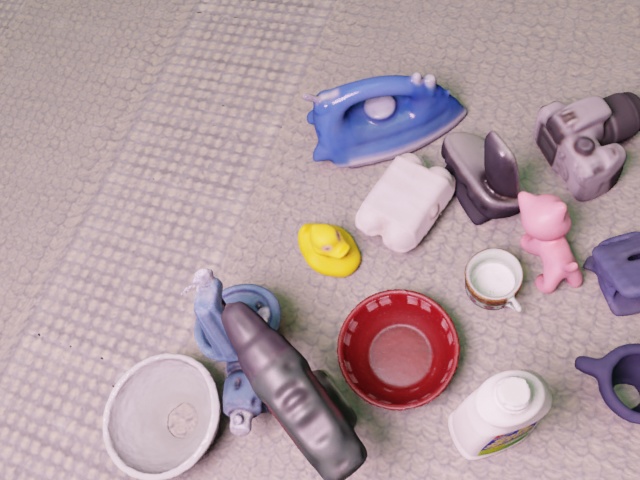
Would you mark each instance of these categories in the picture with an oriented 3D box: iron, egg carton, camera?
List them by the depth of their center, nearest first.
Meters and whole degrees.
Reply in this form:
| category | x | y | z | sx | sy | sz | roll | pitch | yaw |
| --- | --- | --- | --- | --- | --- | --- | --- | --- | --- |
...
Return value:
| category | x | y | z | sx | sy | sz | roll | pitch | yaw |
| --- | --- | --- | --- | --- | --- | --- | --- | --- | --- |
| camera | 0.399 | -0.153 | 0.819 | 0.137 | 0.101 | 0.143 | -23 | 63 | 2 |
| egg carton | 0.128 | -0.056 | 0.854 | 0.107 | 0.069 | 0.150 | 30 | 76 | 23 |
| iron | 0.100 | -0.208 | 0.888 | 0.258 | 0.142 | 0.118 | -13 | 64 | 7 |

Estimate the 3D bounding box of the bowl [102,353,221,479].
| category | x | y | z | sx | sy | sz | roll | pitch | yaw |
| --- | --- | --- | --- | --- | --- | --- | --- | --- | --- |
| bowl | -0.206 | 0.246 | 0.791 | 0.167 | 0.075 | 0.167 | -5 | 66 | 11 |

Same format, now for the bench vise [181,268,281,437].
| category | x | y | z | sx | sy | sz | roll | pitch | yaw |
| --- | --- | --- | --- | --- | --- | --- | --- | --- | --- |
| bench vise | -0.101 | 0.132 | 0.737 | 0.121 | 0.220 | 0.207 | -25 | 63 | 1 |

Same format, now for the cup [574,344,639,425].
| category | x | y | z | sx | sy | sz | roll | pitch | yaw |
| --- | --- | --- | --- | --- | --- | --- | --- | --- | --- |
| cup | 0.360 | 0.174 | 0.685 | 0.117 | 0.095 | 0.092 | 17 | 71 | 19 |

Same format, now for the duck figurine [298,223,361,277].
| category | x | y | z | sx | sy | sz | roll | pitch | yaw |
| --- | --- | --- | --- | --- | --- | --- | --- | --- | --- |
| duck figurine | 0.008 | 0.003 | 0.845 | 0.104 | 0.086 | 0.077 | 35 | 78 | 24 |

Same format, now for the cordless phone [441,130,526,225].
| category | x | y | z | sx | sy | sz | roll | pitch | yaw |
| --- | --- | --- | --- | --- | --- | --- | --- | --- | --- |
| cordless phone | 0.229 | -0.116 | 0.793 | 0.094 | 0.185 | 0.147 | -31 | 63 | -2 |

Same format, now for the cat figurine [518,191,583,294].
| category | x | y | z | sx | sy | sz | roll | pitch | yaw |
| --- | --- | --- | --- | --- | --- | --- | --- | --- | --- |
| cat figurine | 0.309 | -0.006 | 0.764 | 0.067 | 0.118 | 0.127 | -18 | 64 | 5 |

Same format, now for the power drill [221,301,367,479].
| category | x | y | z | sx | sy | sz | roll | pitch | yaw |
| --- | --- | --- | --- | --- | --- | --- | --- | --- | --- |
| power drill | -0.025 | 0.190 | 0.701 | 0.075 | 0.209 | 0.229 | -39 | 64 | -6 |

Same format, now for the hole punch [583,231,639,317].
| category | x | y | z | sx | sy | sz | roll | pitch | yaw |
| --- | --- | --- | --- | --- | --- | --- | --- | --- | --- |
| hole punch | 0.413 | 0.034 | 0.738 | 0.108 | 0.091 | 0.101 | -16 | 64 | 5 |
